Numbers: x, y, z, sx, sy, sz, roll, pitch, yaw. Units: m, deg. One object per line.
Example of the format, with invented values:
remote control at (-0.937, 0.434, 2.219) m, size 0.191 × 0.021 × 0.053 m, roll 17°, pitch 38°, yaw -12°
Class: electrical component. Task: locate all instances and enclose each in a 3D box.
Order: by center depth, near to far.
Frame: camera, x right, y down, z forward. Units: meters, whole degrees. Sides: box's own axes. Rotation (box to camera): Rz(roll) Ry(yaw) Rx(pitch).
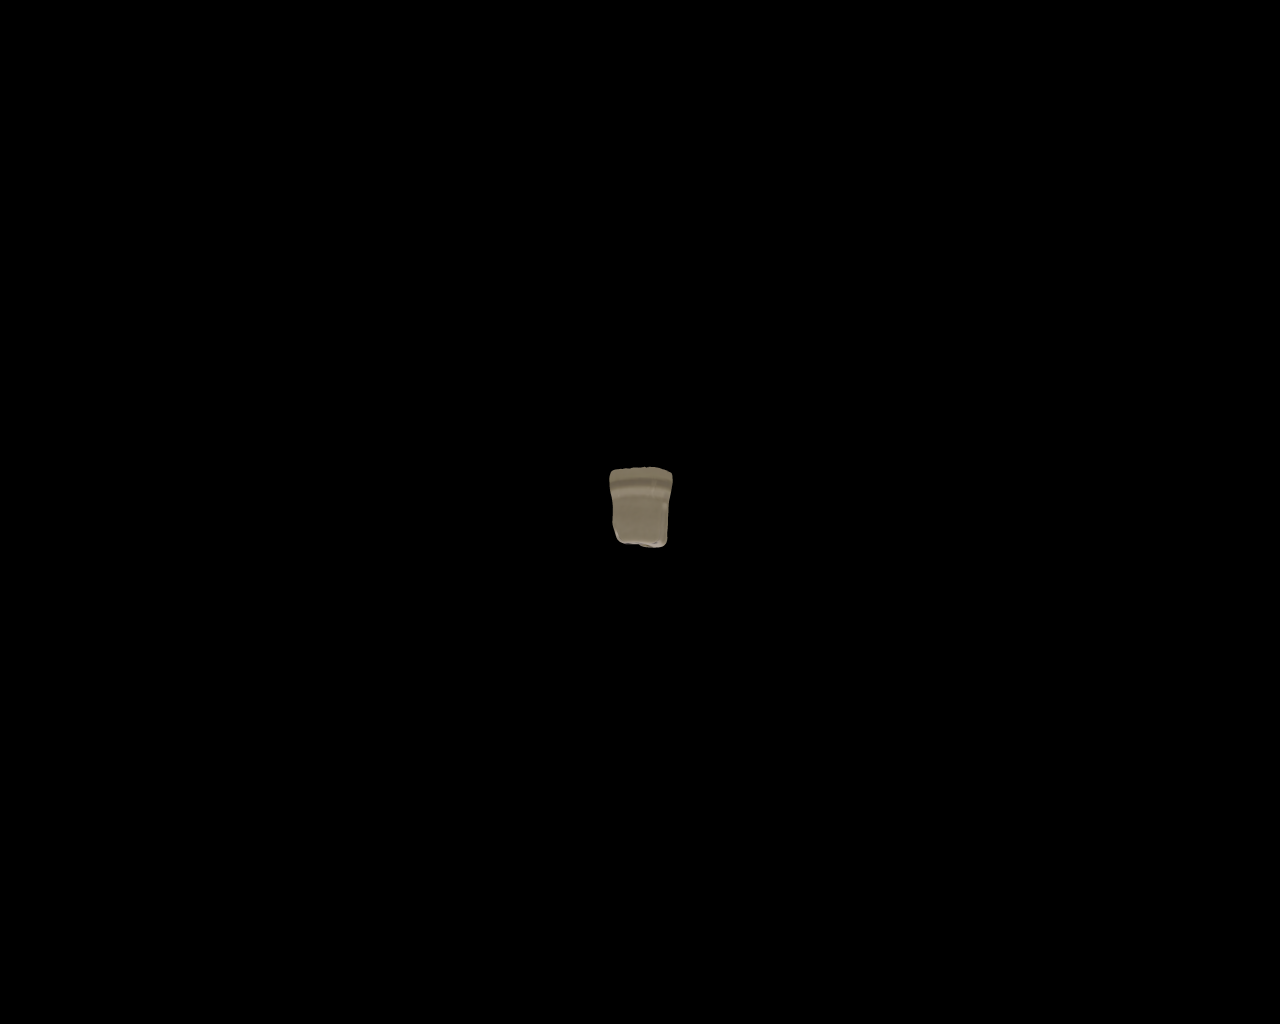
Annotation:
electrical component at (0.001, -0.003, 0.650) m, size 0.040 × 0.046 × 0.040 m, roll 0°, pitch -9°, yaw 0°
